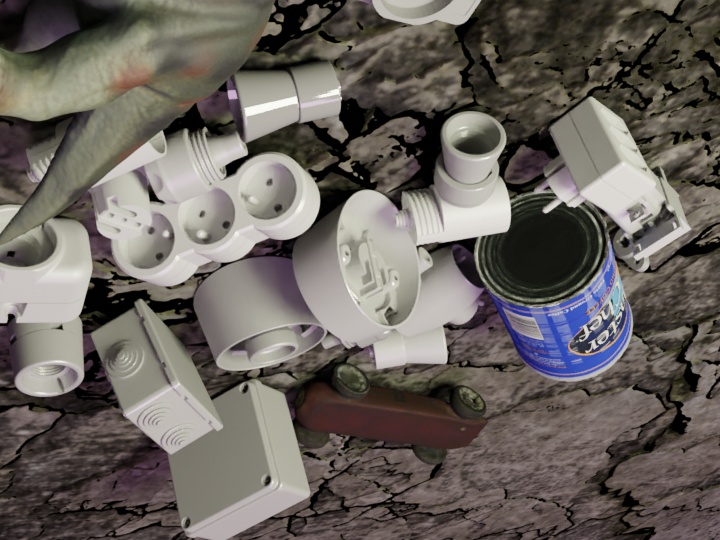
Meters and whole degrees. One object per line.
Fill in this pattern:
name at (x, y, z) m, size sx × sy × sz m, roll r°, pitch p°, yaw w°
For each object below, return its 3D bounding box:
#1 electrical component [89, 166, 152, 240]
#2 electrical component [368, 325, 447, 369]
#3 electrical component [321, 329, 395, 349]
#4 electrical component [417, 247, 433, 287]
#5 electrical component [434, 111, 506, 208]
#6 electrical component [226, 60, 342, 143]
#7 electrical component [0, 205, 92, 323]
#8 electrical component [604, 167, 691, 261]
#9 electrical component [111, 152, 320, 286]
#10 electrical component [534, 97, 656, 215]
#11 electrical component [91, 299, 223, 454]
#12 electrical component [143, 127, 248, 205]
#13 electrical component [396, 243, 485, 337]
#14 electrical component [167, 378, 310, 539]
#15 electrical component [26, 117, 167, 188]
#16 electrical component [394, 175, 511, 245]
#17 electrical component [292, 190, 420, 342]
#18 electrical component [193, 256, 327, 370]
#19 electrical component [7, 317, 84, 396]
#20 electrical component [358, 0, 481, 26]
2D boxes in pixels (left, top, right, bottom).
electrical component at (-0.153, -0.048, 0.684) m, size 0.040 × 0.046 × 0.040 m, roll -12°, pitch 146°, yaw -8°
electrical component at (0.040, 0.065, 0.935) m, size 0.065 × 0.044 × 0.044 m, roll -9°, pitch 146°, yaw -3°
electrical component at (-0.004, 0.050, 0.899) m, size 0.061 × 0.035 × 0.035 m, roll -24°, pitch 146°, yaw 14°
electrical component at (0.028, 0.006, 0.842) m, size 0.062 × 0.043 × 0.043 m, roll -35°, pitch 142°, yaw 23°
electrical component at (0.075, -0.075, 0.745) m, size 0.045 × 0.045 × 0.055 m, roll -10°, pitch 146°, yaw -10°
electrical component at (-0.044, -0.105, 0.655) m, size 0.065 × 0.044 × 0.044 m, roll -14°, pitch 146°, yaw -13°
electrical component at (-0.228, -0.003, 0.708) m, size 0.095 × 0.053 × 0.059 m, roll 1°, pitch 142°, yaw -25°
electrical component at (0.213, -0.052, 0.818) m, size 0.042 × 0.081 × 0.064 m, roll -36°, pitch 119°, yaw 25°
electrical component at (-0.093, -0.031, 0.732) m, size 0.138 × 0.052 × 0.074 m, roll -22°, pitch 168°, yaw 7°
electrical component at (0.158, -0.070, 0.769) m, size 0.077 × 0.065 × 0.047 m, roll -38°, pitch 141°, yaw 28°
electrical component at (-0.157, 0.084, 0.827) m, size 0.048 × 0.099 × 0.099 m, roll -31°, pitch 146°, yaw -2°
electrical component at (-0.102, -0.069, 0.678) m, size 0.062 × 0.043 × 0.043 m, roll -21°, pitch 146°, yaw 5°
electrical component at (0.071, 0.022, 0.884) m, size 0.077 × 0.043 × 0.079 m, roll -37°, pitch 141°, yaw 27°
electrical component at (-0.112, 0.170, 0.960) m, size 0.109 × 0.108 × 0.056 m, roll -31°, pitch 147°, yaw 20°
electrical component at (-0.163, -0.073, 0.647) m, size 0.081 × 0.043 × 0.043 m, roll -22°, pitch 146°, yaw 9°
electrical component at (0.065, -0.043, 0.789) m, size 0.081 × 0.043 × 0.043 m, roll -10°, pitch 146°, yaw -10°
electrical component at (0.000, 0.000, 0.778) m, size 0.064 × 0.099 × 0.099 m, roll -29°, pitch 145°, yaw 28°
electrical component at (-0.077, 0.037, 0.845) m, size 0.099 × 0.064 × 0.099 m, roll -17°, pitch 160°, yaw -6°
electrical component at (-0.235, 0.062, 0.806) m, size 0.055 × 0.047 × 0.055 m, roll -12°, pitch 146°, yaw -8°
electrical component at (0.047, -0.201, 0.537) m, size 0.089 × 0.061 × 0.150 m, roll 6°, pitch 140°, yaw -30°
